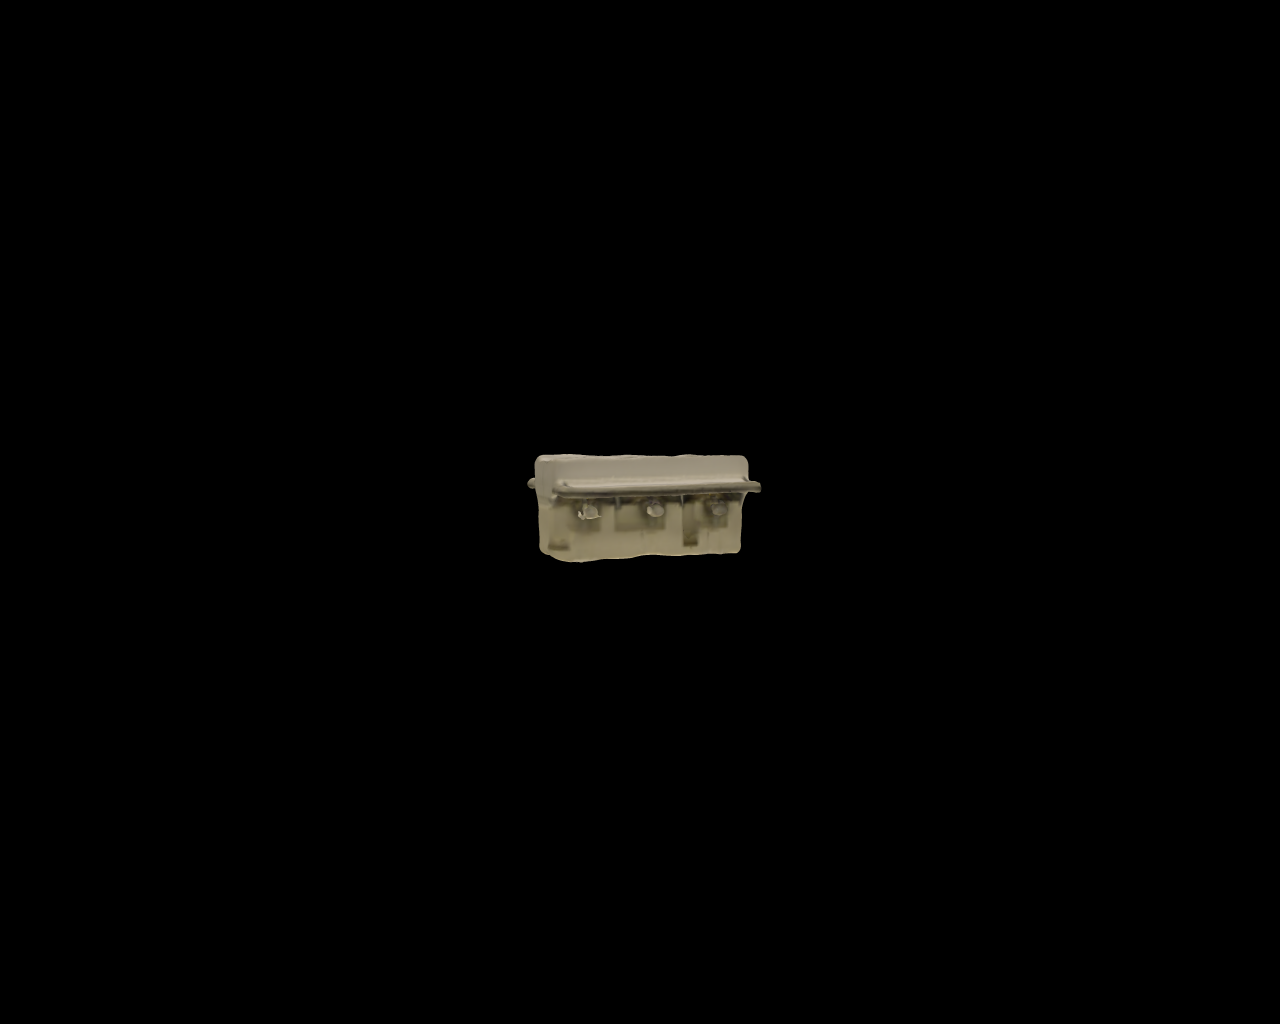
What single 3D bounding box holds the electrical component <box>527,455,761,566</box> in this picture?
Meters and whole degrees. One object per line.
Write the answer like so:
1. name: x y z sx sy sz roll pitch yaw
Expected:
1. electrical component: 0.001 -0.003 0.650 0.121 0.063 0.078 -1 4 -20
